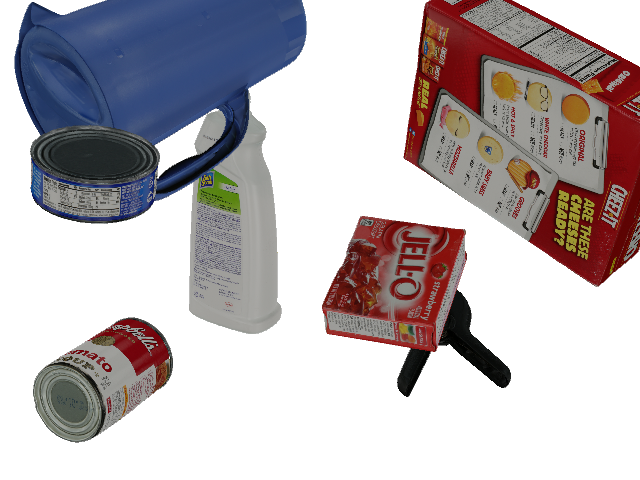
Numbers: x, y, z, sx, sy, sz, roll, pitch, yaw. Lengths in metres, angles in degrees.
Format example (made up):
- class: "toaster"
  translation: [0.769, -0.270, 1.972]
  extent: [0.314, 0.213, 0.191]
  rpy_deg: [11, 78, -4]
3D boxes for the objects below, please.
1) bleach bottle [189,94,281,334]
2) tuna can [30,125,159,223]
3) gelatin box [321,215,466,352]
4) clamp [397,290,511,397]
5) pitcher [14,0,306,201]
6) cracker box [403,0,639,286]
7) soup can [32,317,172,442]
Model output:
- class: "bleach bottle"
  translation: [-0.087, -0.033, 1.122]
  extent: [0.103, 0.251, 0.068]
  rpy_deg: [15, 25, 25]
- class: "tuna can"
  translation: [-0.153, -0.045, 0.725]
  extent: [0.086, 0.034, 0.086]
  rpy_deg: [7, 29, -4]
- class: "gelatin box"
  translation: [0.049, 0.025, 0.688]
  extent: [0.073, 0.030, 0.089]
  rpy_deg: [8, 46, 18]
- class: "clamp"
  translation: [0.141, 0.101, 1.167]
  extent: [0.120, 0.171, 0.039]
  rpy_deg: [6, -44, -5]
- class: "pitcher"
  translation: [-0.123, -0.151, 0.922]
  extent: [0.145, 0.149, 0.242]
  rpy_deg: [30, 47, 33]
- class: "cracker box"
  translation: [0.174, -0.090, 0.862]
  extent: [0.214, 0.164, 0.072]
  rpy_deg: [36, 53, 29]
- class: "soup can"
  translation: [-0.174, 0.111, 0.860]
  extent: [0.069, 0.068, 0.102]
  rpy_deg: [0, 16, 25]
